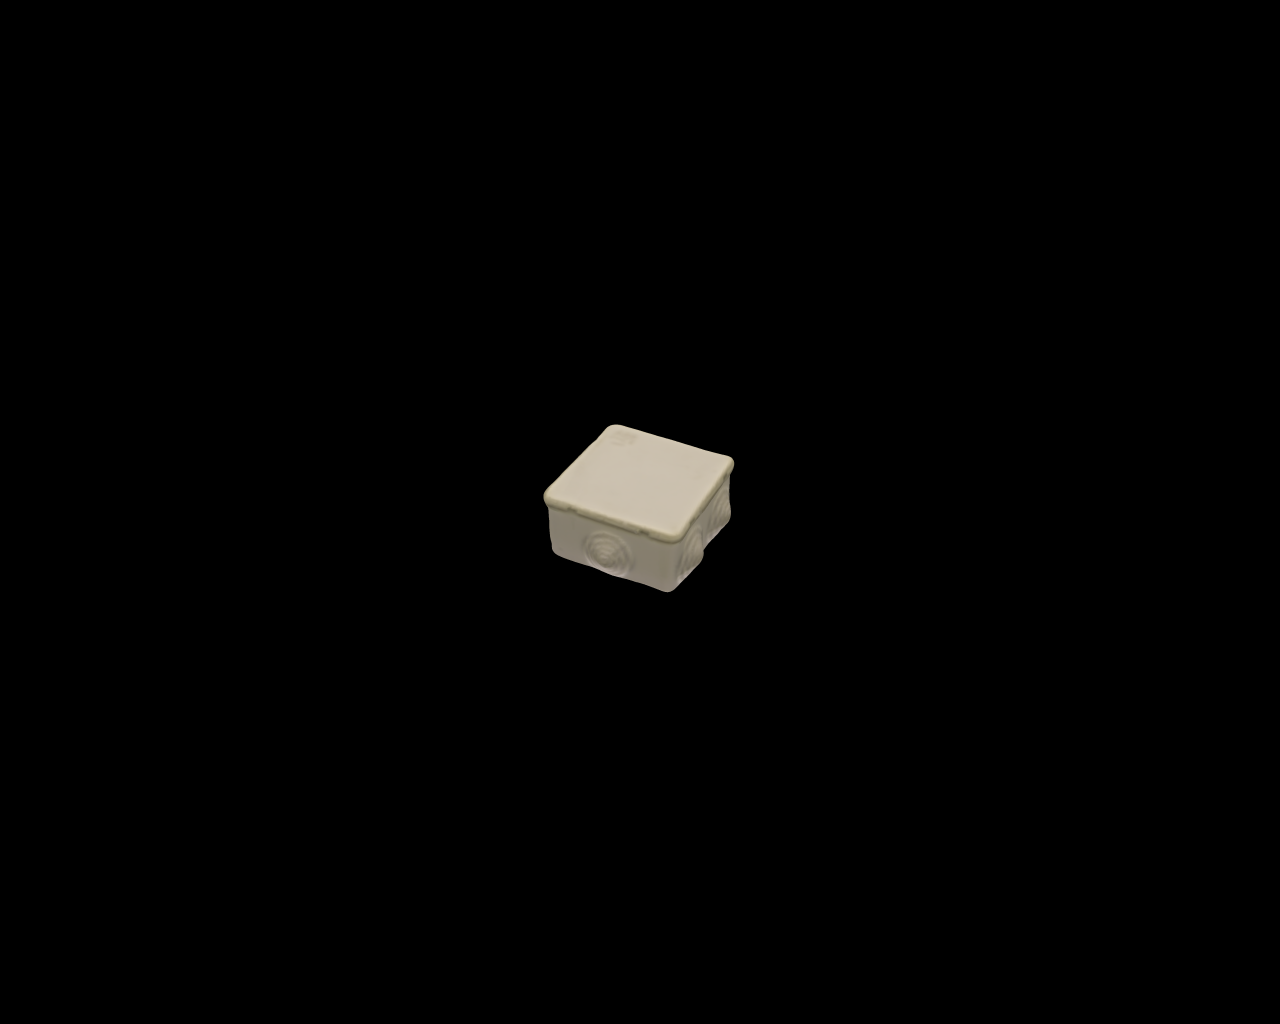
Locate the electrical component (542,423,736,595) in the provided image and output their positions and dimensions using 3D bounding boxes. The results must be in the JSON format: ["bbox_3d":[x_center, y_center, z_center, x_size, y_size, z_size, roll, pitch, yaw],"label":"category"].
[{"bbox_3d":[0.001,-0.003,0.650,0.100,0.048,0.100,17,42,21],"label":"electrical component"}]
